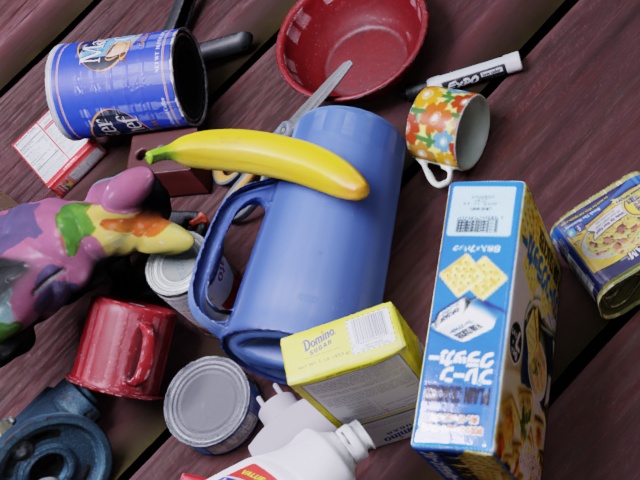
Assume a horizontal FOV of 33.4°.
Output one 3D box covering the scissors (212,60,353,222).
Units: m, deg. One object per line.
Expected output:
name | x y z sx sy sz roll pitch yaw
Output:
scissors | -0.047 -0.110 1.062 0.202 0.016 0.096 -57 45 12

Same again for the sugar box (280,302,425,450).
sugar box | 0.044 0.113 0.849 0.093 0.176 0.048 -19 60 12

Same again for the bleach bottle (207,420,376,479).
bleach bottle | -0.070 0.218 0.824 0.250 0.068 0.103 -34 34 -8

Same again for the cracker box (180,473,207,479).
cracker box | -0.063 0.314 0.853 0.164 0.072 0.213 8 66 24

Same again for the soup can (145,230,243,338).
soup can | -0.110 0.042 0.995 0.069 0.102 0.068 -10 61 18

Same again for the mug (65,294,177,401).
mug | -0.175 0.098 0.977 0.117 0.093 0.081 11 87 66

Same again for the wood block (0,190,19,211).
wood block | -0.363 -0.017 1.069 0.090 0.206 0.091 -39 57 0

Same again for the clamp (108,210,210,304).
clamp | -0.196 0.044 1.055 0.210 0.036 0.164 -26 83 -4

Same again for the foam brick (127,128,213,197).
foam brick | -0.154 -0.079 1.107 0.078 0.051 0.053 -6 62 20

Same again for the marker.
marker | 0.138 -0.159 1.047 0.121 0.020 0.020 -14 59 15

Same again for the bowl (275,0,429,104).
bowl | 0.039 -0.196 1.086 0.162 0.055 0.162 -10 61 18

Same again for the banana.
banana | -0.046 -0.065 0.911 0.198 0.037 0.069 8 39 17

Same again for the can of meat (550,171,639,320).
can of meat | 0.255 0.003 0.892 0.102 0.057 0.084 -32 54 4

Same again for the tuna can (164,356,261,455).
tuna can | -0.097 0.151 0.973 0.086 0.033 0.086 -10 61 18

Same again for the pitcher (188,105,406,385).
pitcher | -0.006 0.001 0.954 0.145 0.149 0.242 -4 59 32

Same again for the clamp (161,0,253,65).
clamp | -0.156 -0.200 1.180 0.120 0.039 0.171 38 91 32

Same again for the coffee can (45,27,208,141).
coffee can | -0.199 -0.161 1.112 0.140 0.102 0.103 -5 62 14

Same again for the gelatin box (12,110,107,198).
gelatin box | -0.290 -0.101 1.189 0.073 0.030 0.089 -45 58 -2
